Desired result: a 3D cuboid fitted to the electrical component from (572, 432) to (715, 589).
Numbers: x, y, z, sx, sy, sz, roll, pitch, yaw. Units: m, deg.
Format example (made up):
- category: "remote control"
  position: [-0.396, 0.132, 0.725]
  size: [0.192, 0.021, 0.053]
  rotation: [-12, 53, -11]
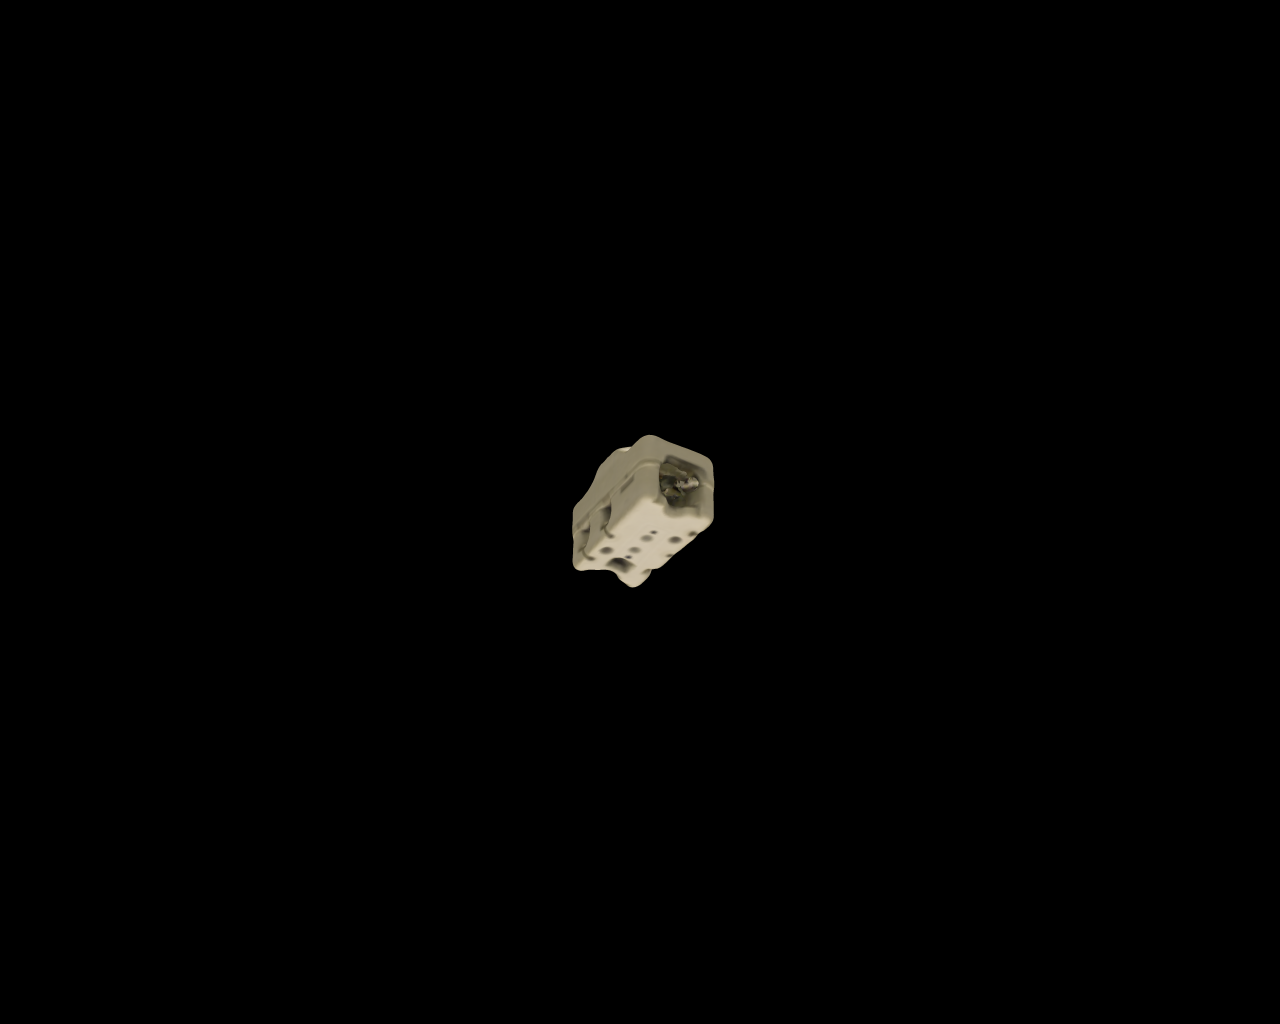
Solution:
- category: "electrical component"
  position: [0.001, -0.003, 0.650]
  size: [0.050, 0.056, 0.089]
  rotation: [20, -40, -25]
